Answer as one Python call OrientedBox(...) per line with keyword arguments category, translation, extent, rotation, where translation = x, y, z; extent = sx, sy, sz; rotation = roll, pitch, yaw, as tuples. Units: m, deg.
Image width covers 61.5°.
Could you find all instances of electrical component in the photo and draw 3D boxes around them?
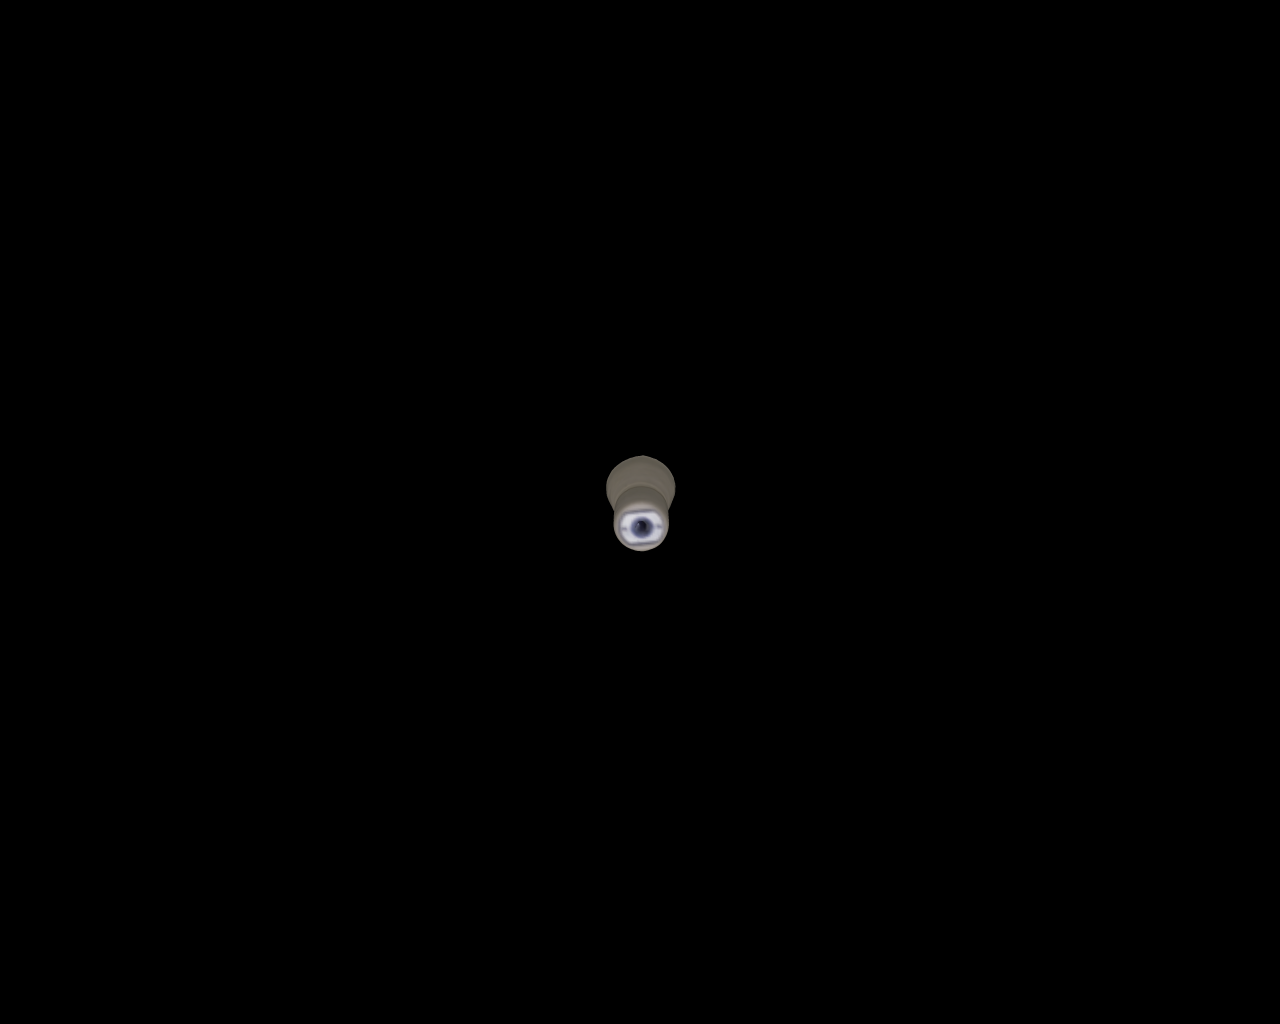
OrientedBox(category="electrical component", translation=(0.001, -0.003, 0.650), extent=(0.044, 0.044, 0.065), rotation=(0, 24, 0))
